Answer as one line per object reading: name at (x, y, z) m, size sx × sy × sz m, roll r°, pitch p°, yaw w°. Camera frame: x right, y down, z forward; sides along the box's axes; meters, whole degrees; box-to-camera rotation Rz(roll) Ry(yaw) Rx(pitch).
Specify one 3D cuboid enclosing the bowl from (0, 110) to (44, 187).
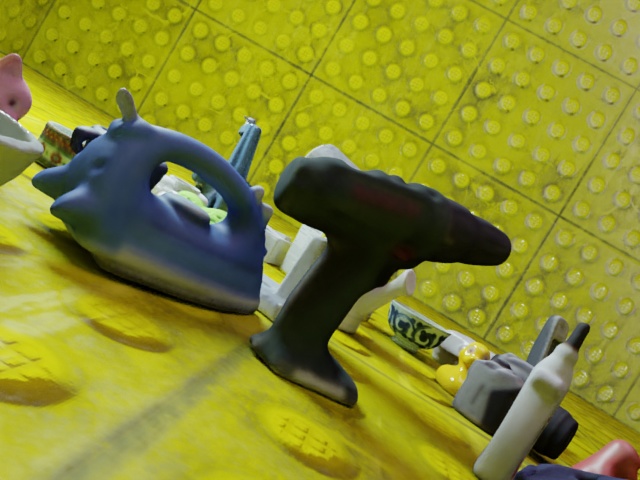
bowl at (-0.286, -0.074, 0.389) m, size 0.167 × 0.075 × 0.167 m, roll 31°, pitch 3°, yaw -1°

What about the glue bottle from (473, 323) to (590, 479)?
glue bottle at (0.206, 0.152, 0.542) m, size 0.037 × 0.173 × 0.078 m, roll 32°, pitch 3°, yaw 25°

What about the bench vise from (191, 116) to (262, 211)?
bench vise at (-0.149, -0.113, 1.045) m, size 0.206 × 0.220 × 0.122 m, roll 33°, pitch 3°, yaw 40°

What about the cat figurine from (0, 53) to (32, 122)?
cat figurine at (-0.327, -0.131, 0.533) m, size 0.067 × 0.118 × 0.128 m, roll 32°, pitch 3°, yaw 20°

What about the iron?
iron at (-0.124, -0.026, 0.553) m, size 0.259 × 0.141 × 0.118 m, roll 28°, pitch 4°, yaw -43°

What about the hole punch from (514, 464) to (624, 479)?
hole punch at (0.199, 0.202, 0.431) m, size 0.100 × 0.091 × 0.109 m, roll 32°, pitch 3°, yaw 31°

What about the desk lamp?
desk lamp at (0.006, 0.002, 0.686) m, size 0.202 × 0.213 × 0.118 m, roll 32°, pitch 3°, yaw 29°

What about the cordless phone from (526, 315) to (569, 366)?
cordless phone at (0.364, 0.218, 0.920) m, size 0.148 × 0.185 × 0.093 m, roll 28°, pitch 4°, yaw -44°

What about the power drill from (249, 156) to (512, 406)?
power drill at (0.042, 0.036, 0.519) m, size 0.230 × 0.208 × 0.075 m, roll 30°, pitch 3°, yaw -21°

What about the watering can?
watering can at (0.066, 0.039, 0.869) m, size 0.172 × 0.194 × 0.101 m, roll 31°, pitch 3°, yaw 12°

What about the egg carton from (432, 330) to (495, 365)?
egg carton at (0.288, 0.231, 1.091) m, size 0.149 × 0.069 × 0.108 m, roll 33°, pitch 4°, yaw 42°

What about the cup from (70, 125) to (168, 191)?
cup at (-0.233, -0.067, 0.619) m, size 0.091 × 0.095 × 0.118 m, roll 32°, pitch 3°, yaw 25°

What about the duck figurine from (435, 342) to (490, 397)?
duck figurine at (0.230, 0.199, 0.885) m, size 0.077 × 0.086 × 0.105 m, roll 31°, pitch 3°, yaw 14°

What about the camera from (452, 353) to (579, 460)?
camera at (0.274, 0.222, 0.774) m, size 0.136 × 0.101 × 0.144 m, roll 33°, pitch 3°, yaw 36°

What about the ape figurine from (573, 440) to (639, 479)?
ape figurine at (0.300, 0.252, 0.598) m, size 0.076 × 0.092 × 0.078 m, roll 32°, pitch 3°, yaw 27°
